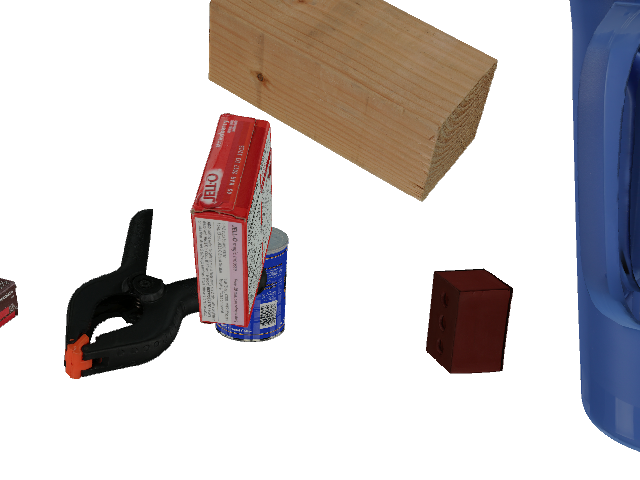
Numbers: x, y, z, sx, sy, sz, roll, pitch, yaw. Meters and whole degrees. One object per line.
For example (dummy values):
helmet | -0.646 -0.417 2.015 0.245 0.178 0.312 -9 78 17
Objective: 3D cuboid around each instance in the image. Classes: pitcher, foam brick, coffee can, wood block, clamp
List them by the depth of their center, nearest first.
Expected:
pitcher | 0.182 -0.014 0.528 0.149 0.243 0.145 -4 20 -2
clamp | -0.134 0.036 0.780 0.120 0.039 0.171 28 38 27
wood block | 0.021 -0.132 0.835 0.206 0.090 0.091 31 -34 16
foam brick | 0.127 0.069 0.916 0.051 0.078 0.053 -3 19 -20
coffee can | -0.099 0.060 1.524 0.103 0.140 0.103 2 22 -1

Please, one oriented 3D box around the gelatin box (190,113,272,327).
gelatin box | -0.046 -0.010 0.562 0.030 0.073 0.089 7 -42 4

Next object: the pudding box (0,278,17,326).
pudding box | -0.331 0.058 0.910 0.114 0.039 0.090 9 26 19
